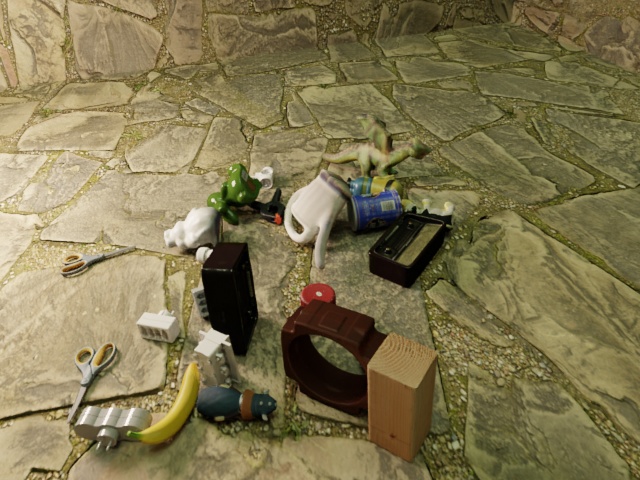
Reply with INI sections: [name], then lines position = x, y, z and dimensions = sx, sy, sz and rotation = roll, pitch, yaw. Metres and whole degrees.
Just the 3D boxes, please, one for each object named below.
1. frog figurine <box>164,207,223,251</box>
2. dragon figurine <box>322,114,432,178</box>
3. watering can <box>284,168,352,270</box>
[frog figurine]
position = -0.357, -0.034, 1.454
dimensions = 0.159, 0.120, 0.141
rotation = 4, 53, -9
[dragon figurine]
position = 0.168, -0.311, 1.696
dimensions = 0.412, 0.237, 0.124
rotation = 19, 46, 25
[watering can]
position = 0.004, -0.072, 1.433
dimensions = 0.223, 0.103, 0.354
rotation = -49, 35, 8
